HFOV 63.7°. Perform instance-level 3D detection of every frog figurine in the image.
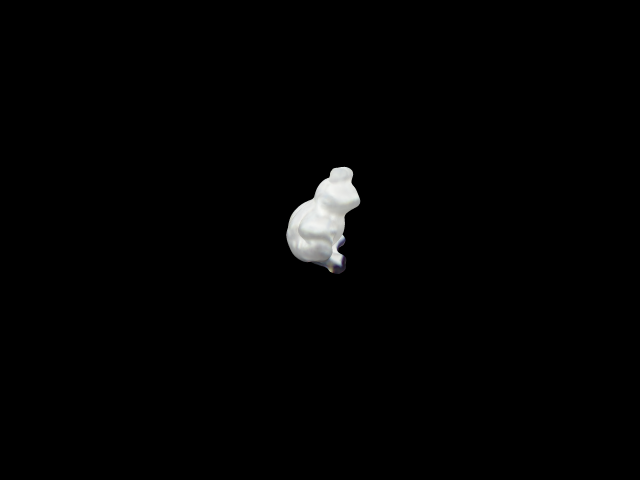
[{"bbox_3d":[0.003,-0.043,0.850,0.123,0.156,0.140,11,37,15],"label":"frog figurine"}]
